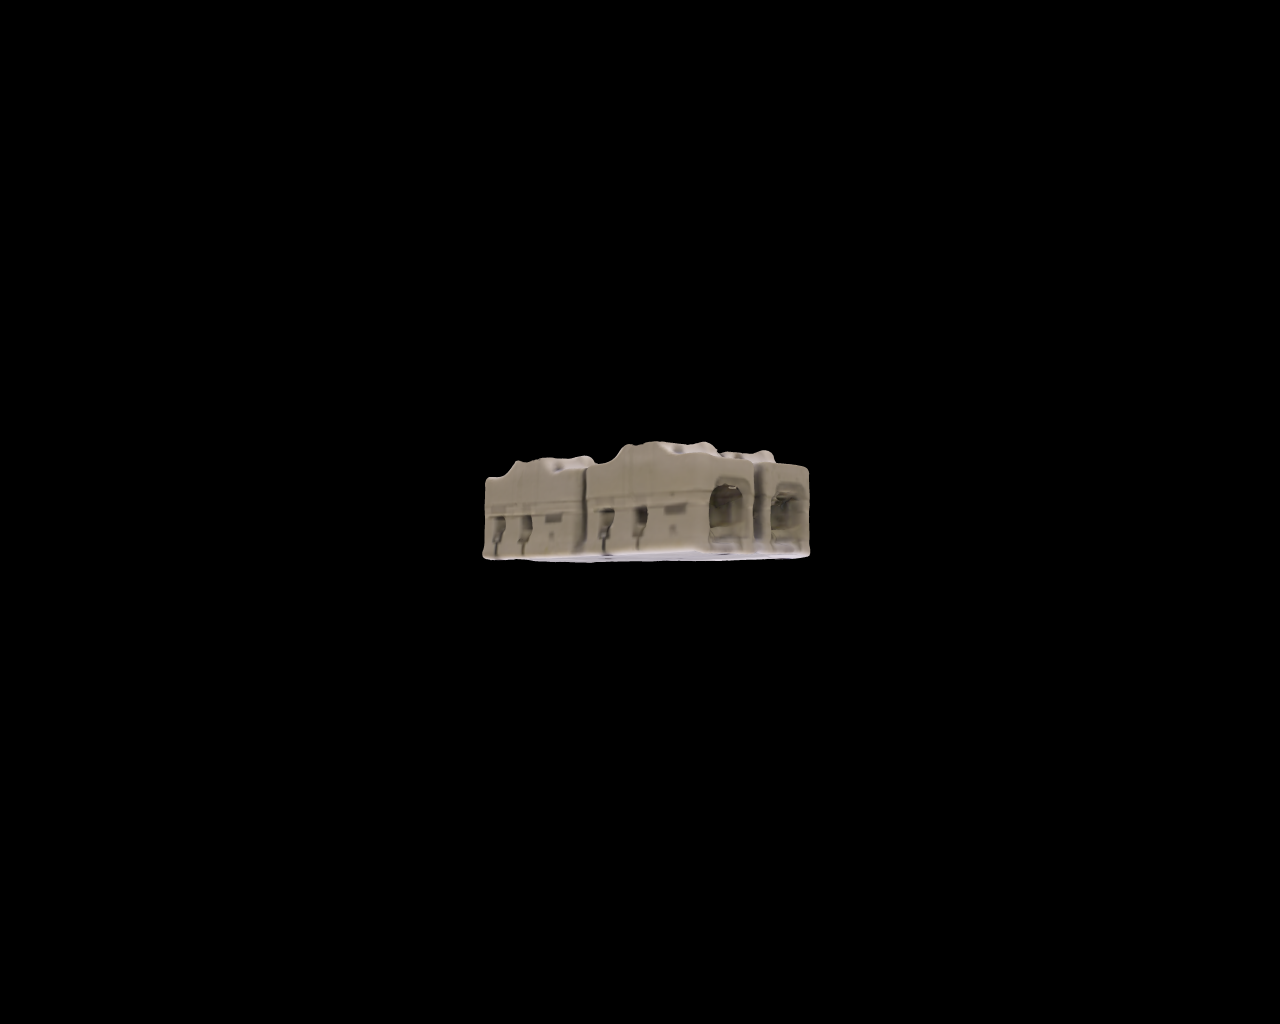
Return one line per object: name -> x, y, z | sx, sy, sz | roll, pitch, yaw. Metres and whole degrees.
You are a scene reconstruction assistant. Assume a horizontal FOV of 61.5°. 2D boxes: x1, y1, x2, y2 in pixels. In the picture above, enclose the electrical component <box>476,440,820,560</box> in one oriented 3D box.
electrical component -> 0.001, -0.003, 0.650 | 0.186, 0.060, 0.105 | -4, -6, 43
